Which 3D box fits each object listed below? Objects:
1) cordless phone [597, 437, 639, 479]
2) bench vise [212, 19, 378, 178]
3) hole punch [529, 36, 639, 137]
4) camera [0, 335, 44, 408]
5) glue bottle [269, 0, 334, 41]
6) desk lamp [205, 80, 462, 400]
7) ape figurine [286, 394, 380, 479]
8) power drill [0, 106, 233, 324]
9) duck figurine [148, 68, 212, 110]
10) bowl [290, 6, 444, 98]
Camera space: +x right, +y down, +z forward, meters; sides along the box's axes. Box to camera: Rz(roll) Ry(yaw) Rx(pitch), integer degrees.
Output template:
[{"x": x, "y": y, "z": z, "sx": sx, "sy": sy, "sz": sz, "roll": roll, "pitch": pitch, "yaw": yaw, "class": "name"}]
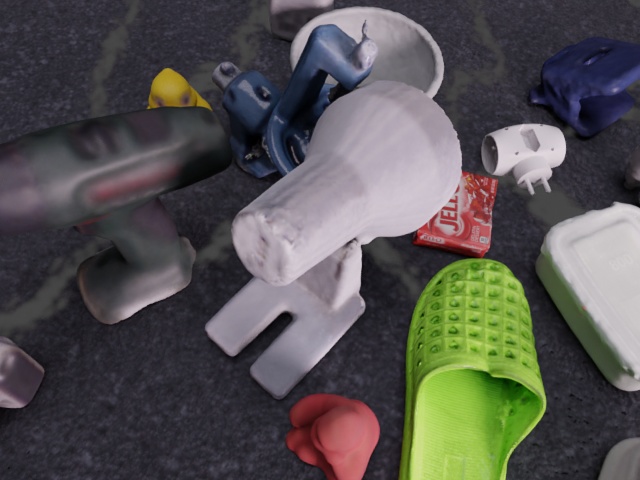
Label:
[{"x": 0.259, "y": 0.198, "z": 0.381, "sx": 0.094, "sy": 0.185, "sz": 0.148, "roll": 24, "pitch": 62, "yaw": 10, "class": "cordless phone"}, {"x": -0.023, "y": -0.111, "z": 0.516, "sx": 0.207, "sy": 0.220, "sz": 0.121, "roll": 20, "pitch": 61, "yaw": 8, "class": "bench vise"}, {"x": 0.313, "y": -0.190, "z": 0.656, "sx": 0.109, "sy": 0.091, "sz": 0.101, "roll": -34, "pitch": 68, "yaw": -20, "class": "hole punch"}, {"x": -0.315, "y": 0.124, "z": 0.434, "sx": 0.143, "sy": 0.101, "sz": 0.137, "roll": 14, "pitch": 61, "yaw": 4, "class": "camera"}, {"x": -0.020, "y": -0.302, "z": 0.650, "sx": 0.078, "sy": 0.173, "sz": 0.037, "roll": 16, "pitch": 61, "yaw": 5, "class": "glue bottle"}, {"x": 0.004, "y": 0.002, "z": 0.458, "sx": 0.117, "sy": 0.213, "sz": 0.203, "roll": 37, "pitch": 65, "yaw": 16, "class": "desk lamp"}, {"x": 0.013, "y": 0.151, "z": 0.445, "sx": 0.076, "sy": 0.092, "sz": 0.077, "roll": -13, "pitch": 62, "yaw": -11, "class": "ape figurine"}, {"x": -0.176, "y": -0.014, "z": 0.458, "sx": 0.230, "sy": 0.208, "sz": 0.075, "roll": -29, "pitch": 66, "yaw": -18, "class": "power drill"}, {"x": -0.152, "y": -0.142, "z": 0.602, "sx": 0.077, "sy": 0.086, "sz": 0.104, "roll": -10, "pitch": 62, "yaw": -9, "class": "duck figurine"}, {"x": 0.050, "y": -0.179, "z": 0.642, "sx": 0.167, "sy": 0.075, "sz": 0.167, "roll": 2, "pitch": 61, "yaw": -3, "class": "bowl"}]
